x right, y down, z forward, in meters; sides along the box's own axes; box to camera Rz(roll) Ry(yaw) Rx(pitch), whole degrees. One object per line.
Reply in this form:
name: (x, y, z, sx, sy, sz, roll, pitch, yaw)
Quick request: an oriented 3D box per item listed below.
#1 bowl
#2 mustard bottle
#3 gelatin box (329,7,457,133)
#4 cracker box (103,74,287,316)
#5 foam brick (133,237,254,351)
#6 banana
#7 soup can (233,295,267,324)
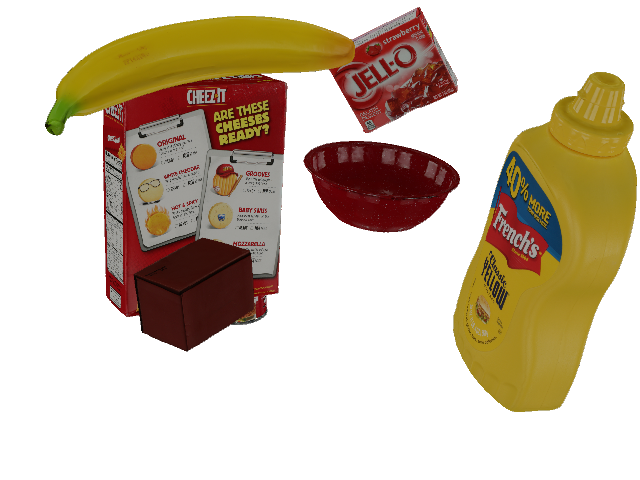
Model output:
bowl: (0.061, -0.051, 1.104, 0.162, 0.055, 0.162, 5, 23, -3)
mustard bottle: (0.126, -0.004, 0.581, 0.058, 0.192, 0.096, 0, 38, -16)
gelatin box: (0.059, -0.140, 0.888, 0.089, 0.073, 0.030, -23, 26, 19)
cracker box: (-0.121, -0.047, 1.016, 0.163, 0.214, 0.072, -8, 20, -30)
foam brick: (-0.095, 0.039, 0.815, 0.053, 0.051, 0.078, 17, 33, 37)
banana: (-0.079, -0.107, 0.659, 0.197, 0.070, 0.037, -18, -35, -17)
soup can: (-0.099, 0.040, 1.269, 0.068, 0.102, 0.068, 0, 25, 0)
